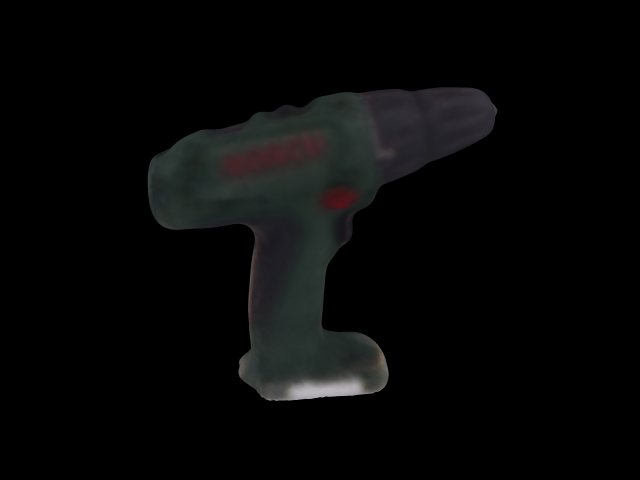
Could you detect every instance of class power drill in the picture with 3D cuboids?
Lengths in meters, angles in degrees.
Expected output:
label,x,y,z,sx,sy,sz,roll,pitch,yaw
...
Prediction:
label,x,y,z,sx,sy,sz,roll,pitch,yaw
power drill,0.004,0.001,0.400,0.230,0.208,0.075,-3,19,-7
